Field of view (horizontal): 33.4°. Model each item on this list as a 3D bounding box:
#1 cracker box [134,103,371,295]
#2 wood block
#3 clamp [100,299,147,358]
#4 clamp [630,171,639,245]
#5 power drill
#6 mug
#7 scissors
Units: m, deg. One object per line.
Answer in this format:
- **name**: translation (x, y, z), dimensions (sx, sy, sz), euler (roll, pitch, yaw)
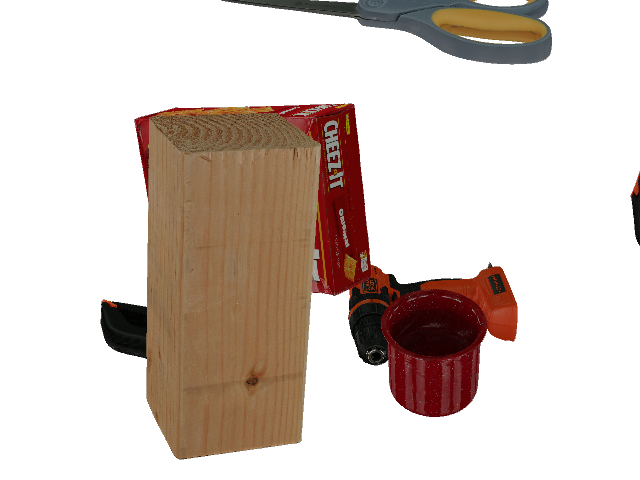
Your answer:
- **cracker box**: translation (-0.066, -0.041, 0.996), dimensions (0.214, 0.164, 0.071), euler (4, 19, 35)
- **wood block**: translation (-0.061, 0.027, 0.701), dimensions (0.090, 0.206, 0.090), euler (-4, 22, -21)
- **clamp**: translation (-0.165, 0.109, 1.119), dimensions (0.210, 0.036, 0.164), euler (17, 19, 29)
- **clamp**: translation (0.271, 0.012, 0.694), dimensions (0.120, 0.039, 0.171), euler (-3, 46, -22)
- **power drill**: translation (0.125, 0.081, 1.214), dimensions (0.187, 0.057, 0.184), euler (-1, 28, -1)
- **mug**: translation (0.103, 0.096, 0.971), dimensions (0.093, 0.081, 0.117), euler (1, 38, 7)
- **scissors**: translation (0.048, -0.145, 0.644), dimensions (0.202, 0.016, 0.096), euler (19, 43, 25)
